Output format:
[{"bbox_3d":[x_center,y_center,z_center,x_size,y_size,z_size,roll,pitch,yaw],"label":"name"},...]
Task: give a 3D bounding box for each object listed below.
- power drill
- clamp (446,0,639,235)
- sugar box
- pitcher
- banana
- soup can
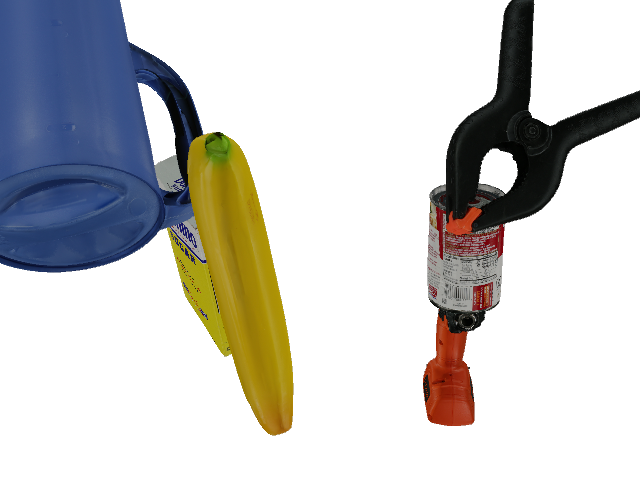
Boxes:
[{"bbox_3d":[0.147,0.104,1.158,0.057,0.188,0.184,4,24,3],"label":"power drill"},{"bbox_3d":[0.149,-0.070,0.722,0.120,0.171,0.039,27,-7,3],"label":"clamp"},{"bbox_3d":[-0.101,0.014,0.951,0.048,0.176,0.093,-28,50,-15],"label":"sugar box"},{"bbox_3d":[-0.182,-0.108,0.776,0.145,0.243,0.149,-22,-31,17],"label":"pitcher"},{"bbox_3d":[-0.046,0.017,0.598,0.037,0.198,0.069,-9,31,5],"label":"banana"},{"bbox_3d":[0.131,0.007,0.959,0.068,0.102,0.068,-1,23,0],"label":"soup can"}]
